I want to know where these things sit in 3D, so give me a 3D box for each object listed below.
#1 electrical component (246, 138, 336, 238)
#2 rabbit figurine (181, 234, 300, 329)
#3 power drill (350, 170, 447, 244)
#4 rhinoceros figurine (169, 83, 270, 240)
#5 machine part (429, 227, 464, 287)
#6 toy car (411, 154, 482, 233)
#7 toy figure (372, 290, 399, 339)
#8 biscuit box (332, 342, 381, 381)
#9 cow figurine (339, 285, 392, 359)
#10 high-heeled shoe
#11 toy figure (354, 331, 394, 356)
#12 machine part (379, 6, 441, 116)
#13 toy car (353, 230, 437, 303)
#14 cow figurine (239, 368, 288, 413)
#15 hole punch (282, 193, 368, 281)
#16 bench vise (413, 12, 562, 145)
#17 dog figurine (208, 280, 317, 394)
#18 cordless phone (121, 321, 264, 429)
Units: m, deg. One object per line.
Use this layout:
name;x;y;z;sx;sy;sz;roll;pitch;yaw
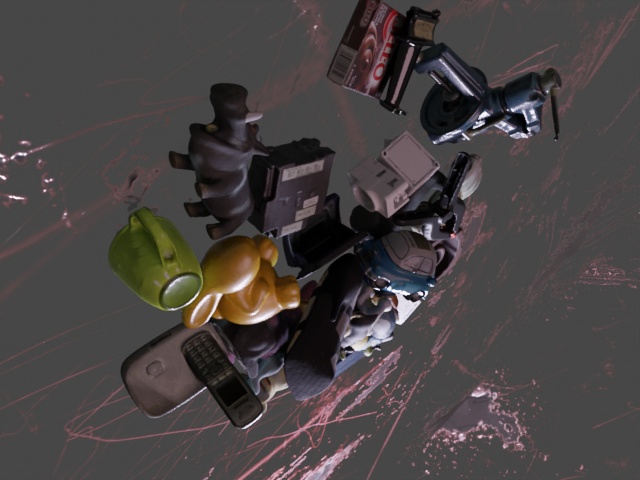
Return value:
electrical component;-0.047;-0.067;0.743;0.115;0.058;0.134;-18;137;-37
rabbit figurine;-0.119;0.045;0.723;0.162;0.122;0.173;-19;160;-7
power drill;0.155;-0.044;1.003;0.207;0.086;0.231;-45;147;8
rhinoceros figurine;-0.110;-0.088;0.630;0.112;0.073;0.190;-27;142;-29
machine part;0.246;0.033;1.205;0.179;0.056;0.179;-30;142;-26
toy car;0.262;-0.088;1.094;0.201;0.056;0.073;-49;148;1
toy figure;0.117;0.121;0.999;0.064;0.058;0.154;-14;134;-12
biscuit box;0.050;0.247;1.190;0.203;0.059;0.062;-30;142;-26
cow figurine;0.053;0.162;0.962;0.098;0.068;0.167;-39;164;-47
high-heeled shoe;0.005;0.137;0.863;0.145;0.086;0.248;-73;-175;-53
toy figure;0.069;0.196;1.117;0.180;0.082;0.089;8;115;-41
machine part;0.116;-0.235;0.711;0.084;0.039;0.138;-27;140;-51
toy car;0.139;0.031;0.904;0.161;0.109;0.103;20;124;-38
cow figurine;-0.078;0.243;1.003;0.195;0.085;0.127;-28;163;-47
hole punch;-0.002;-0.003;0.858;0.142;0.092;0.116;-36;175;-24
bench vise;0.226;-0.222;0.804;0.240;0.224;0.129;28;71;-36
dog figurine;-0.064;0.133;0.895;0.219;0.109;0.191;-36;143;-28
cordless phone;-0.179;0.214;0.763;0.146;0.184;0.088;-32;148;-26
